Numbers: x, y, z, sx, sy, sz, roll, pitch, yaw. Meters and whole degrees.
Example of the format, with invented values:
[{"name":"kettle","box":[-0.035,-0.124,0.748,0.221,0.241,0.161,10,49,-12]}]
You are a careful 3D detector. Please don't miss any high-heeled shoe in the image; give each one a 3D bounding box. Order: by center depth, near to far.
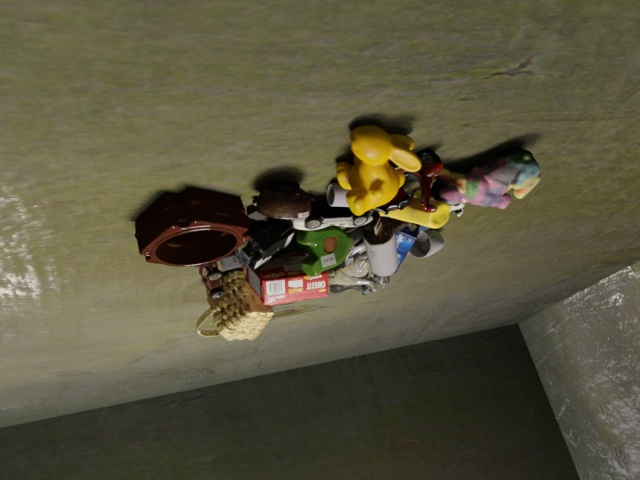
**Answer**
[{"name":"high-heeled shoe","box":[0.104,-0.002,1.459,0.145,0.086,0.249,-37,-175,-25]}]

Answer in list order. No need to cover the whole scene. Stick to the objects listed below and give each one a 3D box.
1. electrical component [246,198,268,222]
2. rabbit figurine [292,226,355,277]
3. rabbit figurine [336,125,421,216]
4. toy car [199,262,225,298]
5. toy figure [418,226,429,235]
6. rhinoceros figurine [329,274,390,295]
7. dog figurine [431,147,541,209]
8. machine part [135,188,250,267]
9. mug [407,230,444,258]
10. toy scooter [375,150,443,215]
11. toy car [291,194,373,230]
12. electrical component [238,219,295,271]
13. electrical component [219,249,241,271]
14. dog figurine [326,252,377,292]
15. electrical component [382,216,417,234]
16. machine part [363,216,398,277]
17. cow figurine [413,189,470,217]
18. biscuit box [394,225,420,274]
[{"name":"electrical component","box":[-0.129,-0.066,1.182,0.063,0.021,0.094,-24,156,22]},{"name":"rabbit figurine","box":[-0.003,-0.004,1.307,0.159,0.121,0.170,-26,-162,-21]},{"name":"rabbit figurine","box":[0.109,-0.146,1.029,0.162,0.122,0.173,-10,139,5]},{"name":"toy car","box":[-0.276,0.081,1.347,0.053,0.089,0.202,-14,160,-13]},{"name":"toy figure","box":[0.259,-0.039,1.450,0.154,0.064,0.058,-35,-170,50]},{"name":"rhinoceros figurine","box":[0.119,0.117,1.662,0.190,0.112,0.073,-9,156,6]},{"name":"dog figurine","box":[0.360,-0.138,1.219,0.219,0.108,0.191,0,154,-27]},{"name":"machine part","box":[-0.264,-0.018,1.127,0.201,0.087,0.201,-31,154,37]},{"name":"mug","box":[0.311,0.015,1.584,0.107,0.081,0.109,-6,153,-46]},{"name":"toy scooter","box":[0.182,-0.104,1.141,0.184,0.135,0.075,-20,158,16]},{"name":"toy car","box":[0.028,-0.064,1.218,0.202,0.073,0.056,-5,152,-23]},{"name":"electrical component","box":[-0.127,0.011,1.253,0.134,0.058,0.114,-37,167,-30]},{"name":"electrical component","box":[-0.220,0.034,1.292,0.048,0.075,0.119,-14,154,-2]},{"name":"dog figurine","box":[0.070,0.067,1.555,0.191,0.121,0.172,2,120,15]},{"name":"electrical component","box":[0.192,-0.063,1.303,0.078,0.102,0.045,-30,153,6]},{"name":"machine part","box":[0.150,0.021,1.321,0.079,0.079,0.243,-16,149,2]},{"name":"cow figurine","box":[0.305,-0.084,1.341,0.167,0.068,0.098,-10,150,-13]},{"name":"biscuit box","box":[0.209,0.014,1.445,0.059,0.063,0.202,20,148,2]}]
